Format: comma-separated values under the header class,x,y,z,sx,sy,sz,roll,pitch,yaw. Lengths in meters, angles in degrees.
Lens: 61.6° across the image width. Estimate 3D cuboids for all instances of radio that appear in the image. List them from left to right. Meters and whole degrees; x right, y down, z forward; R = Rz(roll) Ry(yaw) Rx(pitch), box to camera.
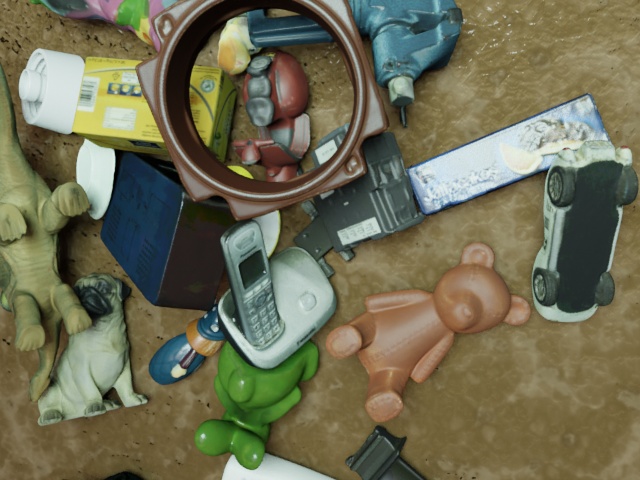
class,x,y,z,sx,sy,sz,roll,pitch,yaw
radio,-0.188,-0.019,0.644,0.230,0.073,0.131,30,104,49

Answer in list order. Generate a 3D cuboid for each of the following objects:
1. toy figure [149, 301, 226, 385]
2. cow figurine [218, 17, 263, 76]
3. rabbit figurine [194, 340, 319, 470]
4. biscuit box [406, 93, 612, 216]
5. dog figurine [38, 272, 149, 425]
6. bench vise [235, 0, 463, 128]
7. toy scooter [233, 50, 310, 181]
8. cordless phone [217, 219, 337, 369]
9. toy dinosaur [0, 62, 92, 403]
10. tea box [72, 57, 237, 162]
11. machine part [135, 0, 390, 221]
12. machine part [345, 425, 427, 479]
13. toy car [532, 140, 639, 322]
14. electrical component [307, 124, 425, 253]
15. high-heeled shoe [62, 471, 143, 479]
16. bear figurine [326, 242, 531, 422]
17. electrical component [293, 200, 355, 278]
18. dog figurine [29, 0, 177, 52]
class,x,y,z,sx,sy,sz,roll,pitch,yaw
toy figure,-0.168,0.137,0.722,0.154,0.057,0.064,-39,62,20
cow figurine,-0.095,-0.284,0.646,0.068,0.098,0.167,2,105,49
rabbit figurine,-0.081,0.212,0.672,0.121,0.159,0.170,16,116,4
biscuit box,0.199,-0.088,0.588,0.203,0.063,0.059,-22,89,17
dog figurine,-0.340,0.154,0.767,0.172,0.121,0.190,-16,77,14
bench vise,0.022,-0.240,0.583,0.241,0.129,0.223,-5,87,0
toy scooter,-0.058,-0.134,0.621,0.075,0.135,0.183,-1,94,18
cordless phone,-0.054,0.038,0.604,0.089,0.146,0.184,25,136,33
toy dinosaur,-0.383,-0.026,0.682,0.199,0.105,0.470,6,99,44
tea box,-0.195,-0.156,0.643,0.170,0.068,0.098,9,84,7
machine part,-0.050,-0.132,0.501,0.201,0.087,0.200,-20,103,6
machine part,0.105,0.301,0.672,0.139,0.039,0.084,40,100,10
toy car,0.267,-0.004,0.554,0.074,0.056,0.201,-1,115,3
electrical component,0.044,-0.063,0.612,0.115,0.058,0.134,-19,92,52
high-heeled shoe,-0.344,0.426,0.818,0.145,0.086,0.248,22,124,-18
bear figurine,0.125,0.096,0.599,0.196,0.132,0.120,-30,90,23
electrical component,-0.001,-0.002,0.677,0.063,0.021,0.094,-40,85,17
dog figurine,-0.246,-0.288,0.668,0.191,0.108,0.219,-30,91,-3
